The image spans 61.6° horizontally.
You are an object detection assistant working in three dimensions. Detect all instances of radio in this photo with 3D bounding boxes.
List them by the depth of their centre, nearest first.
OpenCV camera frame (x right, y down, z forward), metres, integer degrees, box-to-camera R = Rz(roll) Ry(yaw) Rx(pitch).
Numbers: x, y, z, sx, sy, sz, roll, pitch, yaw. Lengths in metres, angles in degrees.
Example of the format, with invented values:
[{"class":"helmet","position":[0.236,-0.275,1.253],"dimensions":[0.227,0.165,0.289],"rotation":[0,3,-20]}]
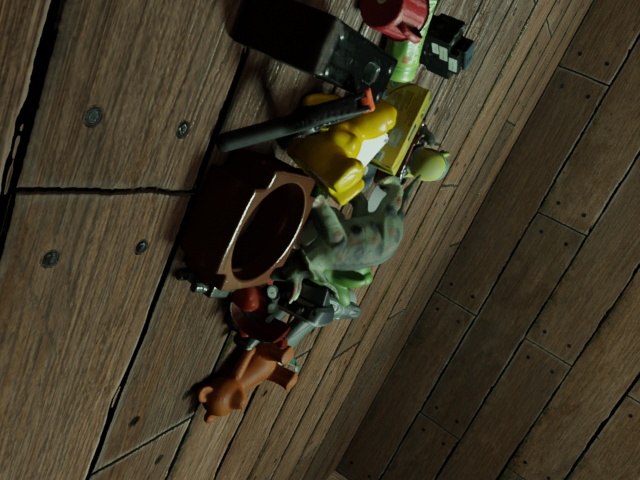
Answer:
[{"class":"radio","position":[0.006,-0.248,0.711],"dimensions":[0.229,0.131,0.073],"rotation":[-11,128,-63]}]

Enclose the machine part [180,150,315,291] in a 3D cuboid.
[{"class":"machine part","position":[-0.106,-0.030,0.823],"dimensions":[0.201,0.087,0.201],"rotation":[-62,158,13]}]

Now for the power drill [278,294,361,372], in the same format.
[{"class":"power drill","position":[-0.023,0.206,1.256],"dimensions":[0.207,0.086,0.231],"rotation":[-49,135,8]}]

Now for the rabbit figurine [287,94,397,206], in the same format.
[{"class":"rabbit figurine","position":[0.042,-0.164,0.863],"dimensions":[0.173,0.162,0.121],"rotation":[-45,157,1]}]

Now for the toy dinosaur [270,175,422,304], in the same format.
[{"class":"toy dinosaur","position":[0.075,-0.007,1.026],"dimensions":[0.405,0.192,0.131],"rotation":[-17,-178,-25]}]

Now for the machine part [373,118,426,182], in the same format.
[{"class":"machine part","position":[0.171,-0.197,1.176],"dimensions":[0.179,0.056,0.179],"rotation":[12,100,-90]}]

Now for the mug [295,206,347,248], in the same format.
[{"class":"mug","position":[-0.002,-0.003,1.114],"dimensions":[0.107,0.081,0.109],"rotation":[-33,155,-28]}]

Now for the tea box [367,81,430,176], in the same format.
[{"class":"tea box","position":[0.139,-0.226,1.059],"dimensions":[0.169,0.098,0.068],"rotation":[-62,167,-1]}]

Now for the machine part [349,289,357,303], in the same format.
[{"class":"machine part","position":[0.036,0.161,1.409],"dimensions":[0.079,0.079,0.243],"rotation":[-61,159,7]}]

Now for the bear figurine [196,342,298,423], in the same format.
[{"class":"bear figurine","position":[-0.153,0.298,1.117],"dimensions":[0.196,0.132,0.120],"rotation":[-44,138,-46]}]

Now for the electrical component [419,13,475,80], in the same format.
[{"class":"electrical component","position":[0.230,-0.374,1.034],"dimensions":[0.058,0.134,0.114],"rotation":[-55,161,-8]}]

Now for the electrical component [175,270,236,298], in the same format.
[{"class":"electrical component","position":[-0.174,0.065,0.829],"dimensions":[0.094,0.063,0.021],"rotation":[7,112,-58]}]

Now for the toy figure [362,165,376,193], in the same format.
[{"class":"toy figure","position":[0.103,-0.175,1.129],"dimensions":[0.058,0.064,0.154],"rotation":[18,99,-30]}]

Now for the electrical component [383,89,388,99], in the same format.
[{"class":"electrical component","position":[0.086,-0.268,0.989],"dimensions":[0.102,0.045,0.078],"rotation":[-44,127,-40]}]

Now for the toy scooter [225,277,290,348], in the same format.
[{"class":"toy scooter","position":[-0.108,0.126,0.962],"dimensions":[0.075,0.135,0.183],"rotation":[-37,149,-40]}]

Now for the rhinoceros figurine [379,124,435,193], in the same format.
[{"class":"rhinoceros figurine","position":[0.210,-0.198,1.315],"dimensions":[0.190,0.073,0.112],"rotation":[-62,160,7]}]

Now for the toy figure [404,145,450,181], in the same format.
[{"class":"toy figure","position":[0.259,-0.175,1.247],"dimensions":[0.180,0.089,0.082],"rotation":[-5,105,-65]}]

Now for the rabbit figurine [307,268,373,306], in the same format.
[{"class":"rabbit figurine","position":[0.029,0.075,1.214],"dimensions":[0.170,0.159,0.121],"rotation":[-1,132,-48]}]

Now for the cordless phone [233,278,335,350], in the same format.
[{"class":"cordless phone","position":[-0.073,0.159,1.068],"dimensions":[0.184,0.147,0.088],"rotation":[-46,147,-34]}]
